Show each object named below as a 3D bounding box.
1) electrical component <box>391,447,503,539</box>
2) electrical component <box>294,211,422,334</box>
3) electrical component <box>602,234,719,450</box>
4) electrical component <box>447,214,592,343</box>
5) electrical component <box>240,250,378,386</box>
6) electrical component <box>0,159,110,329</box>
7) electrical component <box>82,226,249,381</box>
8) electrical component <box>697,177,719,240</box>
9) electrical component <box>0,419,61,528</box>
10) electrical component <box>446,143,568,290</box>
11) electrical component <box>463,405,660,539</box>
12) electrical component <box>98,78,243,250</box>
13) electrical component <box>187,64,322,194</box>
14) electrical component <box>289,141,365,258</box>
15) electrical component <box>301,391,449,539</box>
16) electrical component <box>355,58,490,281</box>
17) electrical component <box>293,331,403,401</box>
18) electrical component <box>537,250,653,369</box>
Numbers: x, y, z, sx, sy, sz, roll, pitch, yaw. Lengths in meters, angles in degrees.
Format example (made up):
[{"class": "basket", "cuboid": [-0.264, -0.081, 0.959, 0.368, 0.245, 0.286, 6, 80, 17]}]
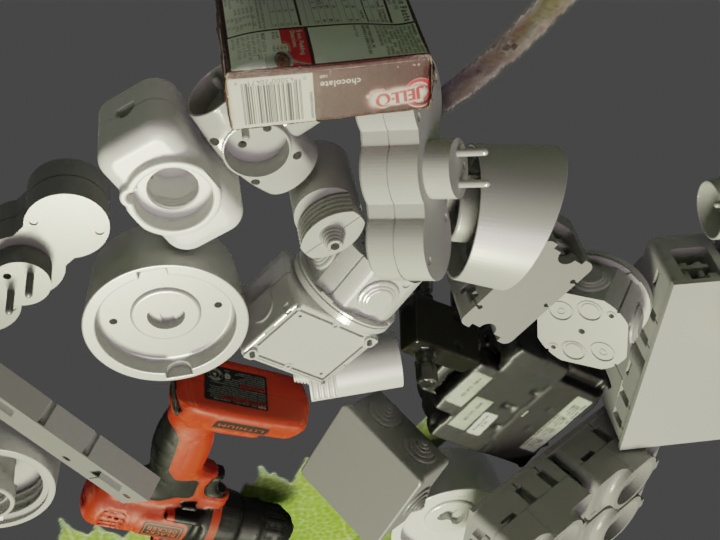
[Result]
[{"class": "electrical component", "cuboid": [0.075, 0.200, 0.941, 0.108, 0.060, 0.108, -7, 133, -7]}, {"class": "electrical component", "cuboid": [0.000, 0.000, 0.728, 0.080, 0.080, 0.051, 25, 118, -31]}, {"class": "electrical component", "cuboid": [0.264, 0.055, 0.850, 0.105, 0.060, 0.186, -4, 133, -9]}, {"class": "electrical component", "cuboid": [0.111, -0.002, 0.766, 0.050, 0.055, 0.089, 26, 122, -31]}, {"class": "electrical component", "cuboid": [-0.036, 0.035, 0.768, 0.096, 0.061, 0.062, 26, 124, -40]}, {"class": "electrical component", "cuboid": [-0.213, -0.003, 0.680, 0.138, 0.073, 0.052, -37, 129, 21]}, {"class": "electrical component", "cuboid": [-0.132, 0.016, 0.725, 0.108, 0.060, 0.108, -6, 133, -7]}, {"class": "electrical component", "cuboid": [0.290, -0.031, 0.766, 0.077, 0.079, 0.044, -8, 163, -5]}, {"class": "electrical component", "cuboid": [-0.282, 0.153, 0.818, 0.108, 0.060, 0.108, -7, 133, -7]}, {"class": "electrical component", "cuboid": [0.091, -0.036, 0.704, 0.064, 0.099, 0.099, 6, 131, -10]}, {"class": "electrical component", "cuboid": [0.171, 0.201, 0.902, 0.186, 0.060, 0.105, -29, 142, -31]}, {"class": "electrical component", "cuboid": [-0.115, -0.061, 0.658, 0.054, 0.059, 0.095, -27, 132, 12]}, {"class": "electrical component", "cuboid": [-0.050, -0.094, 0.652, 0.079, 0.044, 0.077, -30, 132, 17]}, {"class": "electrical component", "cuboid": [-0.022, -0.041, 0.683, 0.043, 0.081, 0.043, -6, 133, -7]}, {"class": "electrical component", "cuboid": [0.013, 0.158, 0.866, 0.048, 0.100, 0.099, -21, 149, -51]}, {"class": "electrical component", "cuboid": [0.043, -0.061, 0.651, 0.074, 0.052, 0.138, 1, 104, 24]}, {"class": "electrical component", "cuboid": [-0.011, 0.074, 0.818, 0.081, 0.043, 0.043, -9, 133, -5]}, {"class": "electrical component", "cuboid": [0.171, 0.029, 0.792, 0.080, 0.051, 0.080, 18, 135, 19]}]
